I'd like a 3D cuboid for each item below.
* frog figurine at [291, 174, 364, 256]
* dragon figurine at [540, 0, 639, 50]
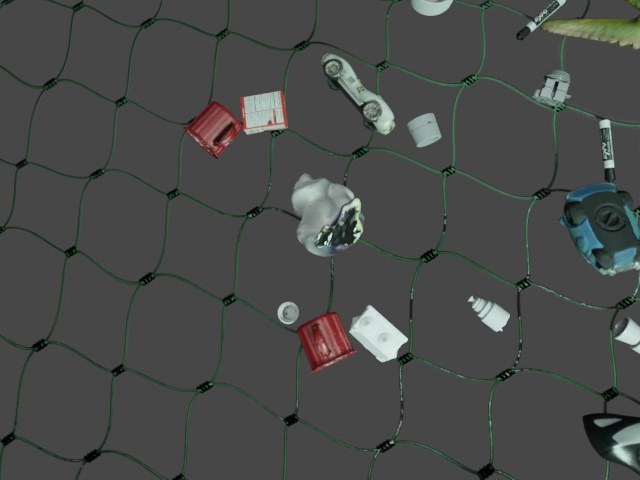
[{"bbox_3d":[0.003,-0.049,0.980,0.121,0.137,0.162,28,7,-43],"label":"frog figurine"},{"bbox_3d":[0.619,-0.339,0.906,0.409,0.248,0.120,-5,-31,22],"label":"dragon figurine"}]
